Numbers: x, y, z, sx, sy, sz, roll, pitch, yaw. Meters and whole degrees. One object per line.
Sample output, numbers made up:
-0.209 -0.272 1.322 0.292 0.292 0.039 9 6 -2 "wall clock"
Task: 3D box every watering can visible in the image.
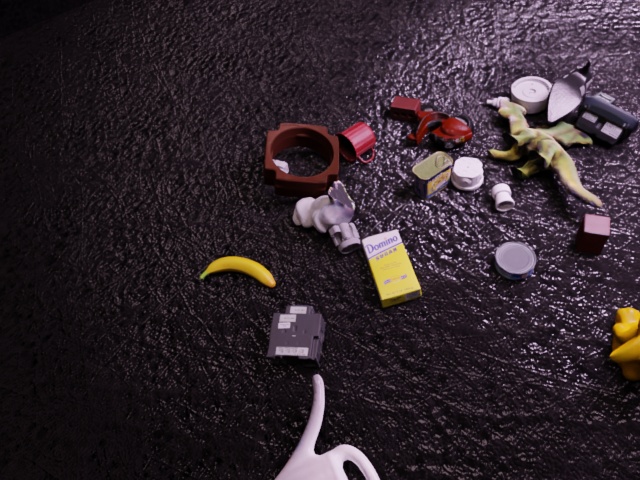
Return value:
-0.015 0.434 0.917 0.225 0.355 0.101 -24 -37 -7 "watering can"

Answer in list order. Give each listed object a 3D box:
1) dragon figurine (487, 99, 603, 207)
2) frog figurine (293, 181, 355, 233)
0.595 -0.240 1.312 0.245 0.119 0.417 -29 54 -20 "dragon figurine"
0.004 -0.066 1.309 0.157 0.141 0.121 -37 -63 27 "frog figurine"
